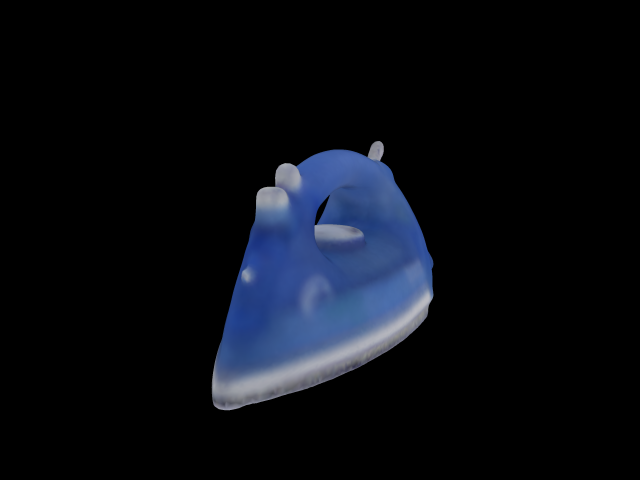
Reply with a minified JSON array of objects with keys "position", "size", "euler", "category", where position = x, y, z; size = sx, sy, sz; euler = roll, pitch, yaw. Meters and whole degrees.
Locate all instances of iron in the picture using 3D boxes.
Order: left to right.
[{"position":[0.004,0.001,0.400],"size":[0.118,0.141,0.259],"euler":[4,10,24],"category":"iron"}]
